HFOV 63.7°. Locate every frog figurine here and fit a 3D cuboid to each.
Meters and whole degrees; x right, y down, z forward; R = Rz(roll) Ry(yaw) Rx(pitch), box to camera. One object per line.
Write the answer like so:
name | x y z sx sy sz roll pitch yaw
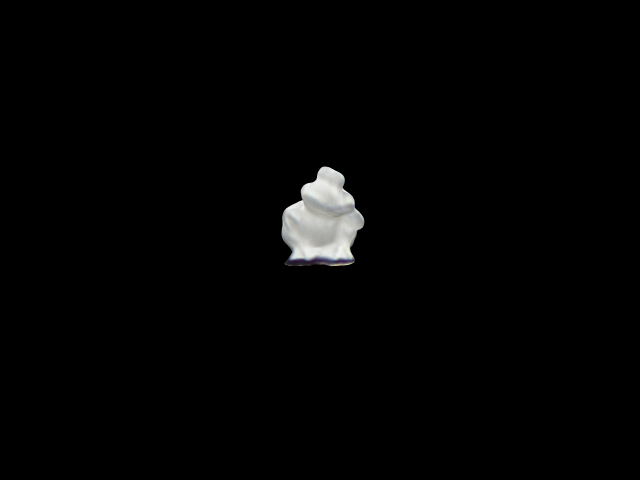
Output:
frog figurine | 0.003 -0.043 0.850 0.137 0.158 0.124 5 11 23
